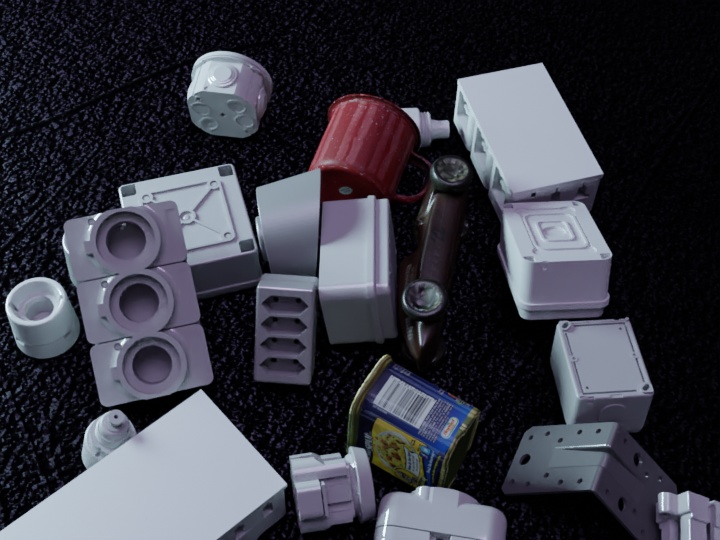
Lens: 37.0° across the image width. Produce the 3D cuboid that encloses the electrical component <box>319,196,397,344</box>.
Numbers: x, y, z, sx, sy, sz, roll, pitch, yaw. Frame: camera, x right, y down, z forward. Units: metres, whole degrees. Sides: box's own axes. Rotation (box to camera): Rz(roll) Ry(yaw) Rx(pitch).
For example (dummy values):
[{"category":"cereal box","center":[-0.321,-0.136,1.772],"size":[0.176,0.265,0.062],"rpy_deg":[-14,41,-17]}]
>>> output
[{"category":"electrical component","center":[0.000,0.000,0.920],"size":[0.057,0.078,0.113],"rpy_deg":[-4,49,6]}]

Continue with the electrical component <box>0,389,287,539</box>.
[{"category":"electrical component","center":[-0.158,0.191,0.795],"size":[0.186,0.060,0.105],"rpy_deg":[-35,62,-24]}]

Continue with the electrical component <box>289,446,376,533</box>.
[{"category":"electrical component","center":[-0.021,0.164,0.808],"size":[0.057,0.078,0.058],"rpy_deg":[-7,90,-7]}]

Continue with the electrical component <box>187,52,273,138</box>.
[{"category":"electrical component","center":[-0.128,-0.170,1.048],"size":[0.080,0.080,0.051],"rpy_deg":[8,60,5]}]

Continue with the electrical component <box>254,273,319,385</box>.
[{"category":"electrical component","center":[-0.060,0.044,0.902],"size":[0.047,0.083,0.075],"rpy_deg":[4,16,2]}]

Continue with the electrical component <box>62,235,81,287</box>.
[{"category":"electrical component","center":[-0.234,-0.014,0.951],"size":[0.055,0.047,0.055],"rpy_deg":[1,54,-1]}]

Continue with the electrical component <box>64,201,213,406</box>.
[{"category":"electrical component","center":[-0.177,0.027,0.868],"size":[0.089,0.062,0.150],"rpy_deg":[-12,90,-9]}]

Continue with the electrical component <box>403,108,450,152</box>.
[{"category":"electrical component","center":[0.056,-0.136,1.049],"size":[0.062,0.043,0.043],"rpy_deg":[-2,54,-4]}]

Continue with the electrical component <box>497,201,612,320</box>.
[{"category":"electrical component","center":[0.165,-0.009,0.926],"size":[0.078,0.057,0.113],"rpy_deg":[-2,29,-3]}]

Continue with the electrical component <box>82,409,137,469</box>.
[{"category":"electrical component","center":[-0.192,0.130,0.831],"size":[0.040,0.078,0.040],"rpy_deg":[9,54,-13]}]

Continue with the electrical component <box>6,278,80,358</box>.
[{"category":"electrical component","center":[-0.270,0.039,0.911],"size":[0.055,0.047,0.055],"rpy_deg":[1,54,-1]}]

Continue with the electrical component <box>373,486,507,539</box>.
[{"category":"electrical component","center":[0.059,0.200,0.796],"size":[0.095,0.053,0.059],"rpy_deg":[8,54,5]}]

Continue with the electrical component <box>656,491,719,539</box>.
[{"category":"electrical component","center":[0.250,0.201,0.800],"size":[0.066,0.048,0.055],"rpy_deg":[22,56,-19]}]

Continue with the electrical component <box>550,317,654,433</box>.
[{"category":"electrical component","center":[0.194,0.084,0.883],"size":[0.062,0.061,0.096],"rpy_deg":[-3,46,-3]}]

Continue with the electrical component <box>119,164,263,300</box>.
[{"category":"electrical component","center":[-0.152,-0.030,0.959],"size":[0.109,0.056,0.108],"rpy_deg":[-13,55,-10]}]

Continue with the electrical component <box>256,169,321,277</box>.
[{"category":"electrical component","center":[-0.056,-0.034,0.939],"size":[0.064,0.099,0.099],"rpy_deg":[-11,55,-1]}]

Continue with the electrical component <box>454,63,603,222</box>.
[{"category":"electrical component","center":[0.156,-0.117,1.024],"size":[0.089,0.061,0.150],"rpy_deg":[-13,55,-10]}]
